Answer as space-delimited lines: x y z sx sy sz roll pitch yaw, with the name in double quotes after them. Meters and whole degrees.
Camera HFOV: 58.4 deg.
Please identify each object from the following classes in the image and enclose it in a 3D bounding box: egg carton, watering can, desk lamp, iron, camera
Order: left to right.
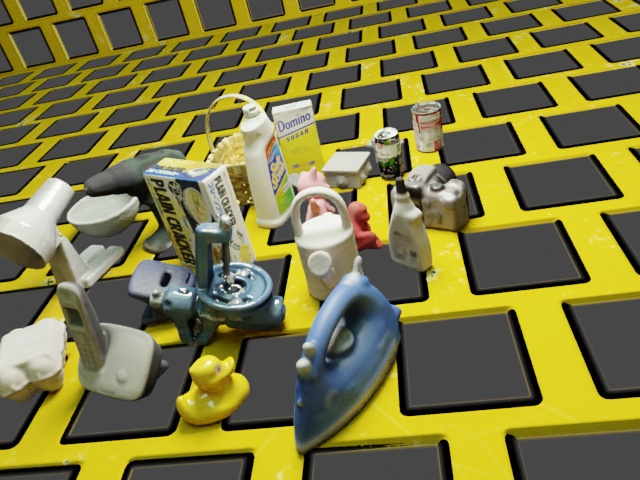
-0.477 0.197 0.954 0.107 0.069 0.150 -21 34 -10 "egg carton"
-0.524 0.000 1.134 0.117 0.214 0.203 3 37 24 "desk lamp"
0.011 0.003 0.948 0.101 0.194 0.172 -20 34 -8 "watering can"
0.020 0.145 0.782 0.118 0.142 0.259 6 38 28 "iron"
0.225 -0.099 1.107 0.142 0.101 0.137 12 41 34 "camera"

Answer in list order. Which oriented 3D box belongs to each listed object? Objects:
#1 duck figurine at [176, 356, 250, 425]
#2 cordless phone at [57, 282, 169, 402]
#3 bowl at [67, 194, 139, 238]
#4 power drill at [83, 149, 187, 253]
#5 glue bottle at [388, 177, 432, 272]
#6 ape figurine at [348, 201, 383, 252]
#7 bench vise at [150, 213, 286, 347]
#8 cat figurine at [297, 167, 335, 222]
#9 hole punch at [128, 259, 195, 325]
-0.158 0.204 0.810 0.105 0.086 0.077 -25 35 -16 "duck figurine"
-0.322 0.148 0.863 0.147 0.185 0.094 4 37 25 "cordless phone"
-0.491 -0.055 1.330 0.167 0.075 0.167 -10 33 7 "bowl"
-0.359 -0.082 1.199 0.075 0.209 0.230 13 42 35 "power drill"
0.146 -0.029 0.966 0.037 0.173 0.077 -36 39 -30 "glue bottle"
0.075 -0.029 1.066 0.076 0.092 0.078 -4 34 15 "ape figurine"
-0.173 0.070 0.893 0.207 0.220 0.121 -18 33 -7 "bench vise"
-0.012 -0.089 1.164 0.067 0.118 0.127 -10 33 6 "cat figurine"
-0.278 0.085 1.028 0.101 0.091 0.108 -10 33 7 "hole punch"
